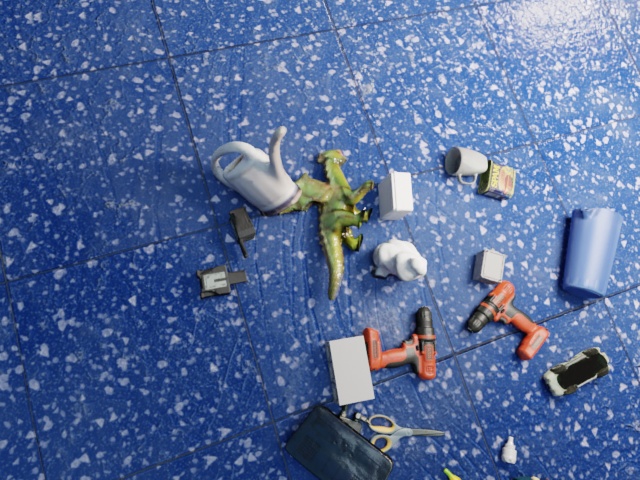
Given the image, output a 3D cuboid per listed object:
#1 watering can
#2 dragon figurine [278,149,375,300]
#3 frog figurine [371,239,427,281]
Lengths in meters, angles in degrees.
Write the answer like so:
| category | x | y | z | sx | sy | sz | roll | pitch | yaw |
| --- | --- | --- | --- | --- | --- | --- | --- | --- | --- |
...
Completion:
| category | x | y | z | sx | sy | sz | roll | pitch | yaw |
| --- | --- | --- | --- | --- | --- | --- | --- | --- | --- |
| watering can | -0.132 | -0.159 | 1.241 | 0.221 | 0.346 | 0.106 | 43 | 60 | -27 |
| dragon figurine | 0.004 | -0.069 | 1.362 | 0.243 | 0.120 | 0.417 | 18 | 70 | 12 |
| frog figurine | 0.211 | 0.049 | 1.322 | 0.137 | 0.157 | 0.124 | 24 | 71 | -5 |
